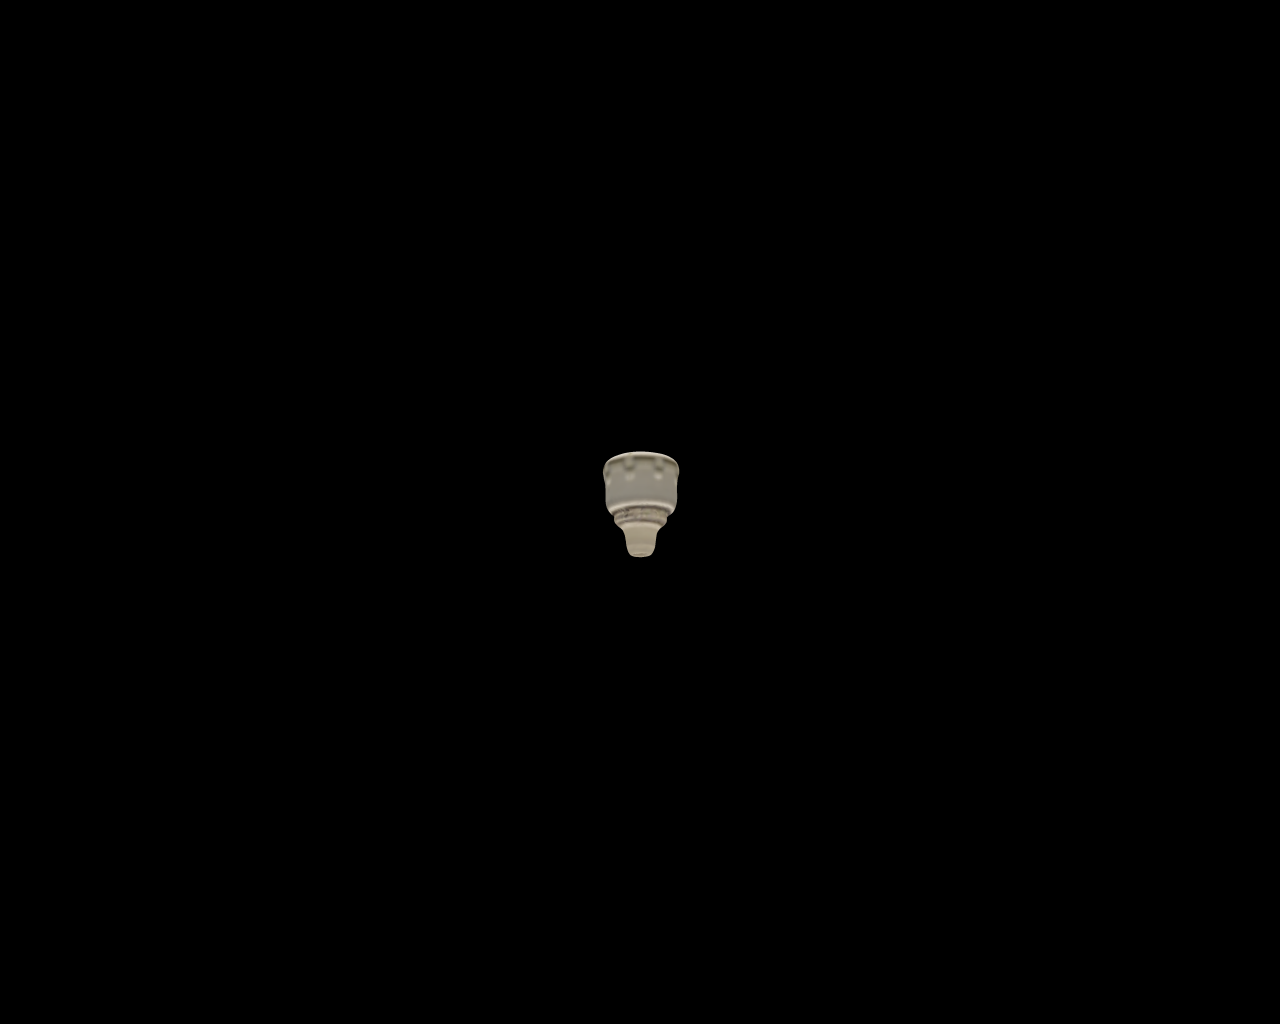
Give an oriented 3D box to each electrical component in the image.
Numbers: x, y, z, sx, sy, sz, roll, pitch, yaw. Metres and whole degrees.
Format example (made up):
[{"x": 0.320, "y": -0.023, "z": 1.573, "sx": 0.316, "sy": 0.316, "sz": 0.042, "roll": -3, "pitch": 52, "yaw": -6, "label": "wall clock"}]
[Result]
[{"x": 0.001, "y": -0.003, "z": 0.650, "sx": 0.048, "sy": 0.062, "sz": 0.048, "roll": 0, "pitch": -16, "yaw": 0, "label": "electrical component"}]
